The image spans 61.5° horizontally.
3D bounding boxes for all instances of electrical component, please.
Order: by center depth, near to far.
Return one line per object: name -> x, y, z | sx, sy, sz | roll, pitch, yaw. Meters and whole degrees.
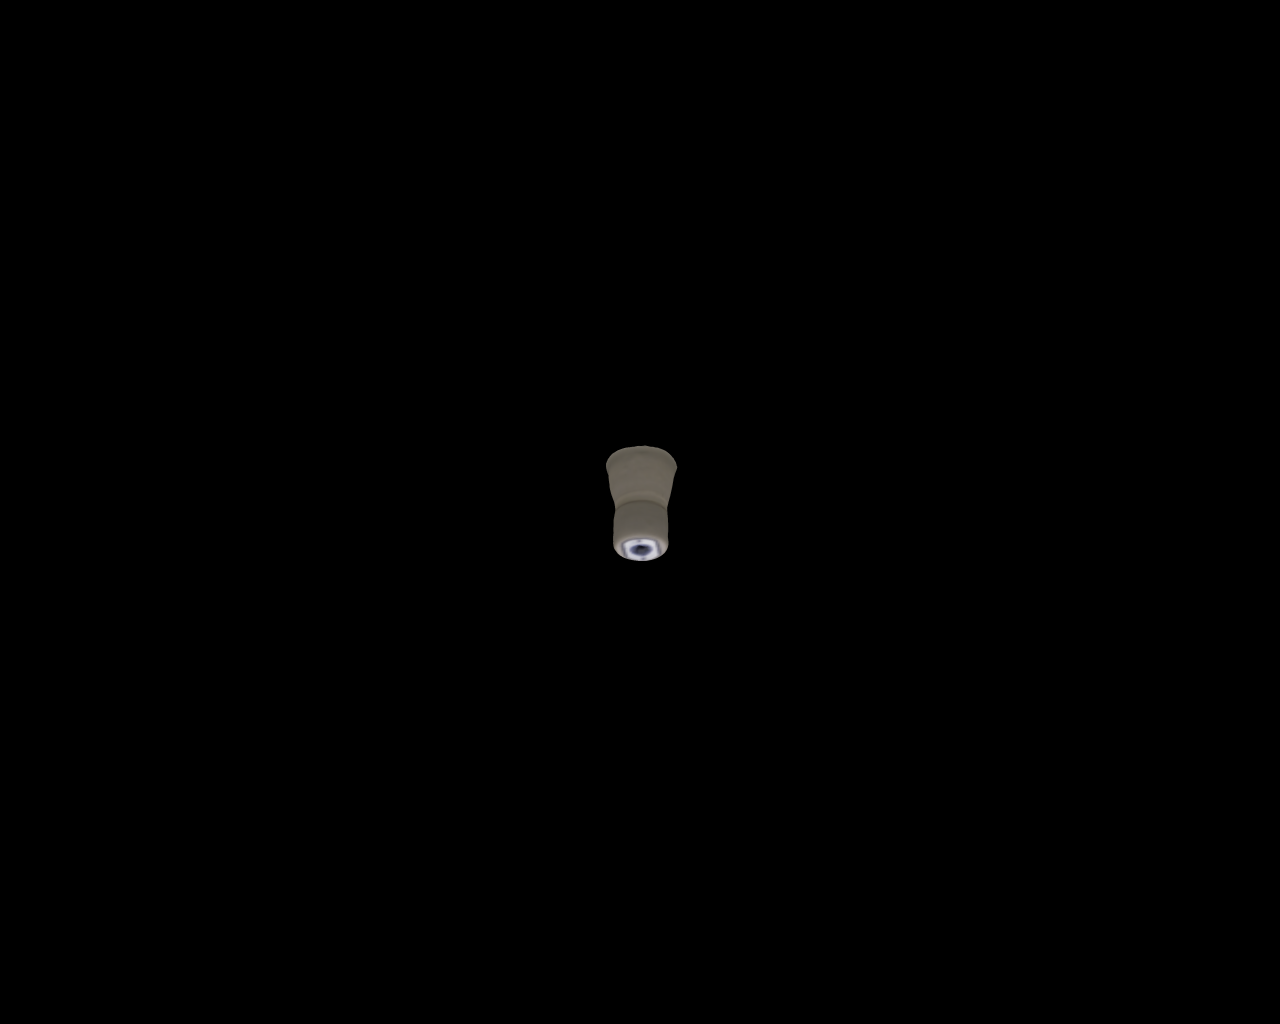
electrical component -> 0.001, -0.003, 0.650 | 0.044, 0.065, 0.044 | 0, -32, 0
